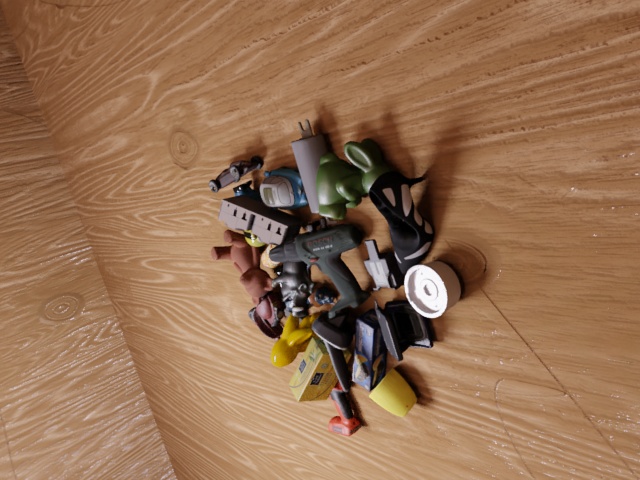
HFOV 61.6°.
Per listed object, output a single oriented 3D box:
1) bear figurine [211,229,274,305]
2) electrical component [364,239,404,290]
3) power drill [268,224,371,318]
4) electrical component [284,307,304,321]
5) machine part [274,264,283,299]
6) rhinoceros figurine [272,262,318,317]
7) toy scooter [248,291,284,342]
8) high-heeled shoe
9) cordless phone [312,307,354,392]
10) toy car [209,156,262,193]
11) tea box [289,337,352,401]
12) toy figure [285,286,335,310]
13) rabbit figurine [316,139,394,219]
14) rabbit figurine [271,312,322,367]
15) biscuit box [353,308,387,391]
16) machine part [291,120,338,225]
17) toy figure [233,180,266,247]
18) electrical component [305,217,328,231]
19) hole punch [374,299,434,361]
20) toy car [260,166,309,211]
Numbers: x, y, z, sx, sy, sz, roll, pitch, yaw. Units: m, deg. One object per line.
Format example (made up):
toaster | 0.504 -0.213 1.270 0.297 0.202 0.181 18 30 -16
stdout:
bear figurine | -0.216 0.081 1.535 0.120 0.132 0.196 -45 51 34
electrical component | 0.137 0.050 1.174 0.075 0.048 0.119 -13 99 53
power drill | 0.012 0.073 1.258 0.232 0.086 0.207 -25 89 23
electrical component | -0.072 0.211 1.520 0.063 0.021 0.094 28 150 15
machine part | -0.090 0.133 1.505 0.084 0.039 0.138 11 126 53
rhinoceros figurine | -0.057 0.097 1.355 0.112 0.073 0.190 0 90 28
toy scooter | -0.150 0.232 1.609 0.135 0.075 0.183 52 145 17
high-heeled shoe | 0.146 -0.019 1.042 0.086 0.145 0.248 27 127 42
cordless phone | 0.050 0.267 1.316 0.146 0.089 0.184 -18 -89 -83
toy car | -0.233 -0.182 1.464 0.202 0.089 0.053 -19 98 55
tea box | 0.000 0.338 1.405 0.068 0.098 0.169 52 126 46
toy figure | -0.024 0.152 1.411 0.155 0.064 0.058 -18 77 36
rabbit figurine | 0.089 -0.128 1.108 0.170 0.121 0.159 3 106 31
rabbit figurine | -0.053 0.274 1.431 0.122 0.173 0.162 44 143 32
biscuit box | 0.123 0.267 1.301 0.059 0.063 0.202 26 129 39
machine part | -0.007 -0.150 1.215 0.079 0.079 0.243 -1 109 51
toy figure | -0.186 -0.070 1.480 0.089 0.082 0.180 0 114 63
electrical component | -0.002 -0.003 1.322 0.078 0.045 0.102 -15 101 25
hole punch | 0.182 0.191 1.182 0.116 0.092 0.142 -151 40 -78
toy car | -0.091 -0.117 1.317 0.162 0.103 0.109 11 118 50
